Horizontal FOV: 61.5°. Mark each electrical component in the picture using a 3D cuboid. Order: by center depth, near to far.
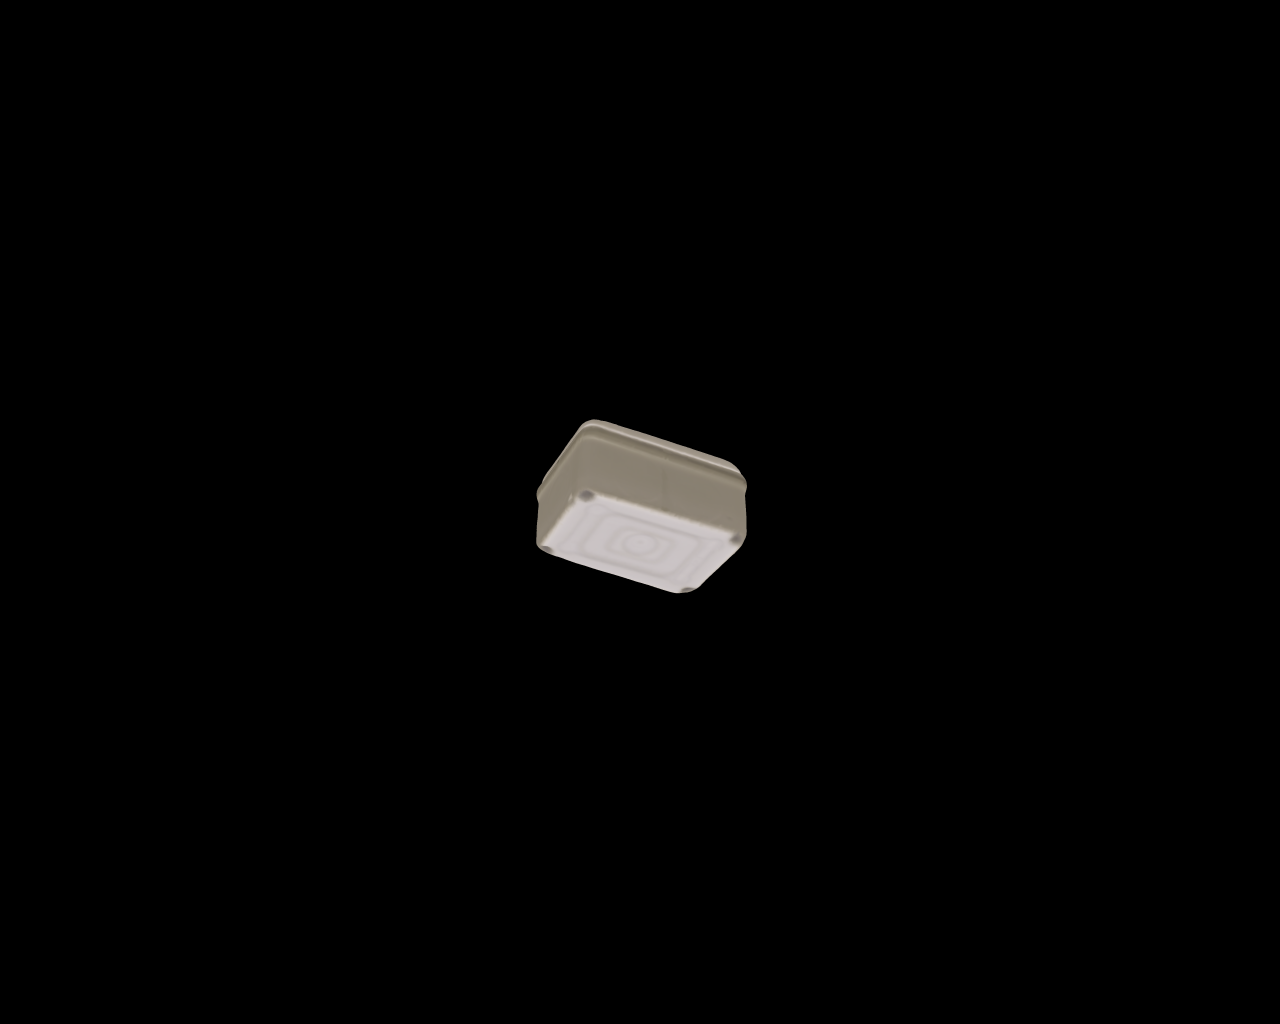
[{"bbox_3d":[0.001,-0.003,0.650,0.113,0.057,0.078,17,-40,-22],"label":"electrical component"}]
